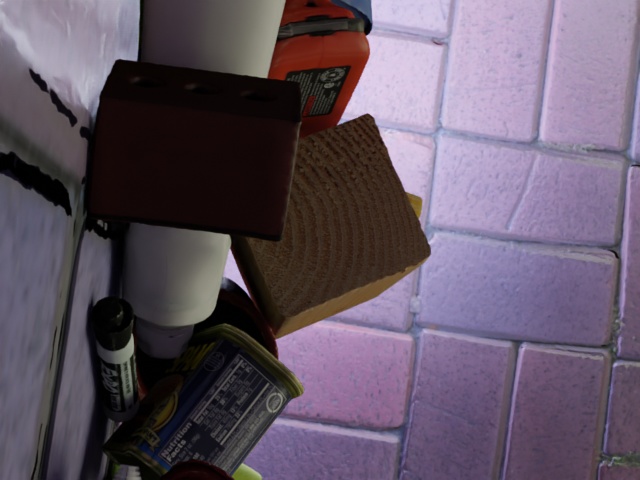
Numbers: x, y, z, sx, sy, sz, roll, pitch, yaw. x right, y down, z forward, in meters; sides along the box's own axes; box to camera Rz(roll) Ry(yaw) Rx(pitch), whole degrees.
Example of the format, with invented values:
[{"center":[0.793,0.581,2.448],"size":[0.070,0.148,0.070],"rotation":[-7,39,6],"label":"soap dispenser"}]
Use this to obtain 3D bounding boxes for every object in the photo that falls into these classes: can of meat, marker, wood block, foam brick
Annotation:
[{"center":[-0.066,0.097,0.578],"size":[0.084,0.057,0.102],"rotation":[-51,-169,-20],"label":"can of meat"},{"center":[-0.098,0.059,0.514],"size":[0.121,0.020,0.020],"rotation":[105,-8,-60],"label":"marker"},{"center":[-0.004,0.002,0.670],"size":[0.206,0.090,0.090],"rotation":[118,-51,-80],"label":"wood block"},{"center":[-0.049,-0.037,0.426],"size":[0.053,0.078,0.051],"rotation":[-94,-169,-63],"label":"foam brick"}]

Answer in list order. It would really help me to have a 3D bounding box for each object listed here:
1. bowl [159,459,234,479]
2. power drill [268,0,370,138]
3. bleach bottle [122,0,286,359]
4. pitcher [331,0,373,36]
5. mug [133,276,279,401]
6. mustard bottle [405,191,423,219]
[{"center":[-0.070,0.167,0.410],"size":[0.162,0.055,0.162],"rotation":[-12,-104,57],"label":"bowl"},{"center":[-0.033,-0.151,0.608],"size":[0.185,0.057,0.188],"rotation":[115,-39,-66],"label":"power drill"},{"center":[-0.061,-0.046,0.507],"size":[0.102,0.068,0.251],"rotation":[-96,-164,-59],"label":"bleach bottle"},{"center":[-0.022,-0.272,0.811],"size":[0.144,0.149,0.243],"rotation":[15,77,-53],"label":"pitcher"},{"center":[-0.084,0.075,0.680],"size":[0.117,0.093,0.081],"rotation":[-51,-168,4],"label":"mug"},{"center":[-0.017,-0.038,0.810],"size":[0.058,0.191,0.096],"rotation":[175,-77,-85],"label":"mustard bottle"}]
